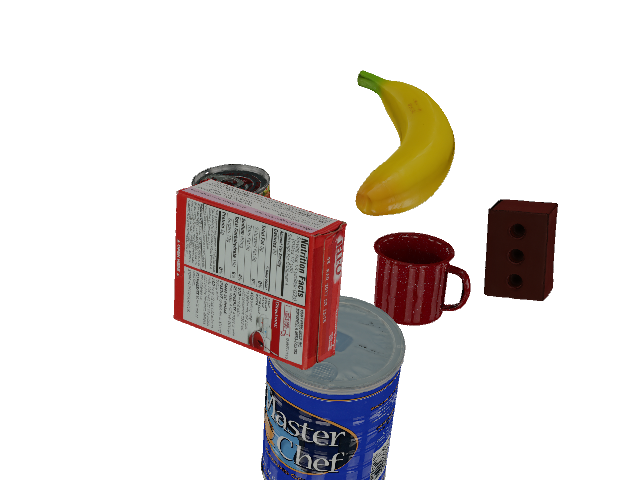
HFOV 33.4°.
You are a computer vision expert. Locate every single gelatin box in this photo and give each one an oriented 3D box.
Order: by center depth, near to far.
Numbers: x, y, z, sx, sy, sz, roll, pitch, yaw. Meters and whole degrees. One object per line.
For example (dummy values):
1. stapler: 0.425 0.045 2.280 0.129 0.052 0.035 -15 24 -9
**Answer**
1. gelatin box: -0.032 0.016 0.537 0.089 0.073 0.030 18 26 30

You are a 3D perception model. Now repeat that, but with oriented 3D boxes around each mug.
1. mug: 0.116 0.048 1.231 0.117 0.081 0.093 12 25 19

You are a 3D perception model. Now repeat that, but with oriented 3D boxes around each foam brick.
1. foam brick: 0.172 0.008 0.913 0.053 0.078 0.051 5 15 20

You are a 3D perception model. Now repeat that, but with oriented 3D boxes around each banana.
1. banana: 0.059 -0.064 0.733 0.069 0.037 0.197 3 30 0

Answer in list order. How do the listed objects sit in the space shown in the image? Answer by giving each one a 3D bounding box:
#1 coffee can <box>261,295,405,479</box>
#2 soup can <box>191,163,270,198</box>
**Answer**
1. coffee can: 0.007 0.128 0.825 0.103 0.140 0.103 3 37 -2
2. soup can: -0.076 -0.008 0.945 0.068 0.102 0.068 -2 28 1
